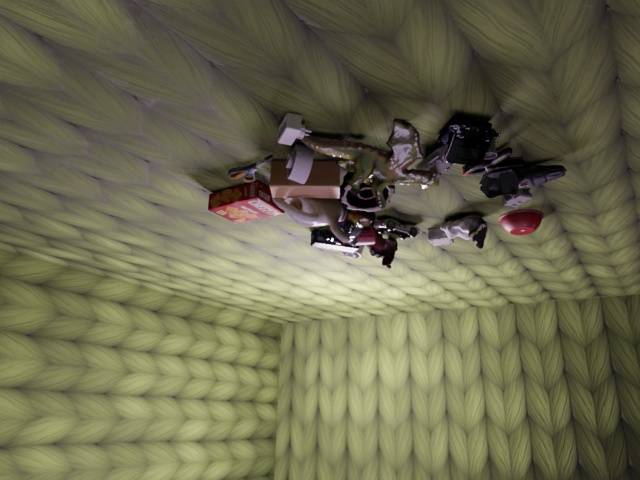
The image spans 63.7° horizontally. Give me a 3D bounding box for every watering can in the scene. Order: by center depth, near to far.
[{"bbox_3d":[0.005,-0.082,1.626,0.351,0.102,0.225,31,-155,31],"label":"watering can"}]

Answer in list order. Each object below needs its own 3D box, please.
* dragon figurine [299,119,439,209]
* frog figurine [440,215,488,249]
[{"bbox_3d":[0.160,-0.236,1.392,0.407,0.125,0.239,33,124,-22],"label":"dragon figurine"},{"bbox_3d":[0.542,-0.048,1.939,0.137,0.121,0.161,9,-163,-42],"label":"frog figurine"}]
